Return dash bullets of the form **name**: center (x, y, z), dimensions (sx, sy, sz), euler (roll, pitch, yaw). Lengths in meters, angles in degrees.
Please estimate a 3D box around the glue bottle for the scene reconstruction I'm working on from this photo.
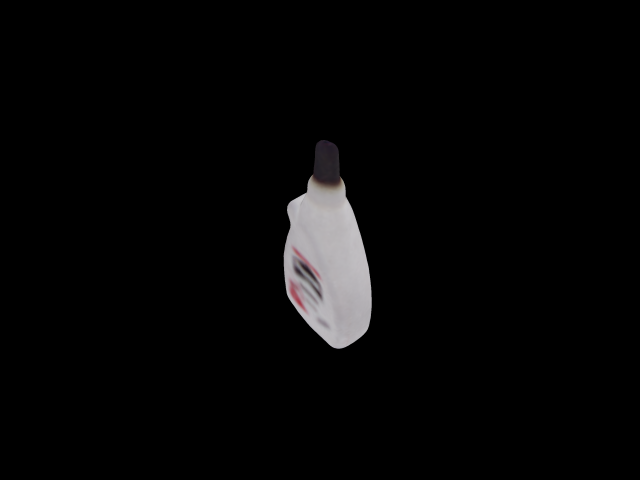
- **glue bottle**: center (0.004, 0.001, 0.400), dimensions (0.037, 0.173, 0.078), euler (-32, 54, -26)
